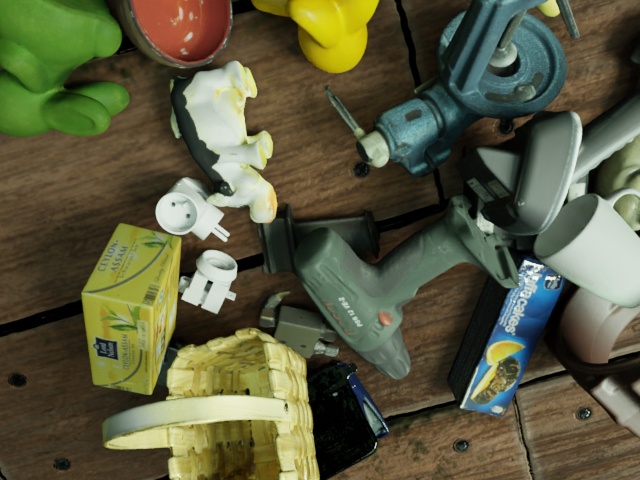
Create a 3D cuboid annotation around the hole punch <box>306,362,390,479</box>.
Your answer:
[{"bbox_3d":[0.013,0.222,0.664,0.142,0.092,0.116,-33,70,13],"label":"hole punch"}]

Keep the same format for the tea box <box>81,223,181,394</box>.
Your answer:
[{"bbox_3d":[-0.194,0.077,0.565,0.068,0.098,0.169,13,133,-5],"label":"tea box"}]

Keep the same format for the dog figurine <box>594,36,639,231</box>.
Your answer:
[{"bbox_3d":[0.339,-0.119,0.560,0.172,0.121,0.190,-26,95,-3],"label":"dog figurine"}]

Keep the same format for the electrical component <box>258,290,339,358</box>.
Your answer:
[{"bbox_3d":[-0.023,0.100,0.641,0.102,0.045,0.078,8,135,-2],"label":"electrical component"}]

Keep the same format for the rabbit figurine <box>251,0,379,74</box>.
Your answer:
[{"bbox_3d":[-0.002,-0.232,0.494,0.122,0.163,0.173,-33,124,-4],"label":"rabbit figurine"}]

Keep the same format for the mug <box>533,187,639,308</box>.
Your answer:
[{"bbox_3d":[0.290,0.008,0.534,0.107,0.081,0.109,40,100,-6],"label":"mug"}]

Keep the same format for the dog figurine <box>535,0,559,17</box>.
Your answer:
[{"bbox_3d":[0.153,-0.278,0.468,0.219,0.191,0.108,35,147,-9],"label":"dog figurine"}]

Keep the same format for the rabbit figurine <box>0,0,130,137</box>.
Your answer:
[{"bbox_3d":[-0.270,-0.170,0.529,0.159,0.121,0.170,29,122,-17],"label":"rabbit figurine"}]

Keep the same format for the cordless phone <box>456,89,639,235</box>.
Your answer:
[{"bbox_3d":[0.225,-0.086,0.477,0.184,0.146,0.088,-34,87,5],"label":"cordless phone"}]

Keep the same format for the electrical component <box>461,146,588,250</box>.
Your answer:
[{"bbox_3d":[0.224,-0.048,0.592,0.134,0.058,0.114,-1,109,-1],"label":"electrical component"}]

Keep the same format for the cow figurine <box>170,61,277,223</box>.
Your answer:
[{"bbox_3d":[-0.101,-0.093,0.563,0.098,0.068,0.167,-10,104,7],"label":"cow figurine"}]

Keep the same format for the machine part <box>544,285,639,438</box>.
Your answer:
[{"bbox_3d":[0.349,0.085,0.561,0.087,0.201,0.201,41,102,-9],"label":"machine part"}]

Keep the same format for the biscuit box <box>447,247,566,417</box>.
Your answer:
[{"bbox_3d":[0.218,0.106,0.637,0.059,0.063,0.202,15,107,-7],"label":"biscuit box"}]

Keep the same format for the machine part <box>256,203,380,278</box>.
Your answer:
[{"bbox_3d":[-0.001,-0.002,0.611,0.139,0.039,0.084,-5,102,1],"label":"machine part"}]

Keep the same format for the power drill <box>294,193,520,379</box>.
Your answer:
[{"bbox_3d":[0.099,0.052,0.577,0.207,0.086,0.231,-27,122,30],"label":"power drill"}]

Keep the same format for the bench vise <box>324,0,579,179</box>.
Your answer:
[{"bbox_3d":[0.133,-0.153,0.480,0.224,0.240,0.129,-17,74,-9],"label":"bench vise"}]

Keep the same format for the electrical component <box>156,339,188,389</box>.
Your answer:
[{"bbox_3d":[-0.180,0.151,0.661,0.094,0.021,0.063,19,106,-7],"label":"electrical component"}]
